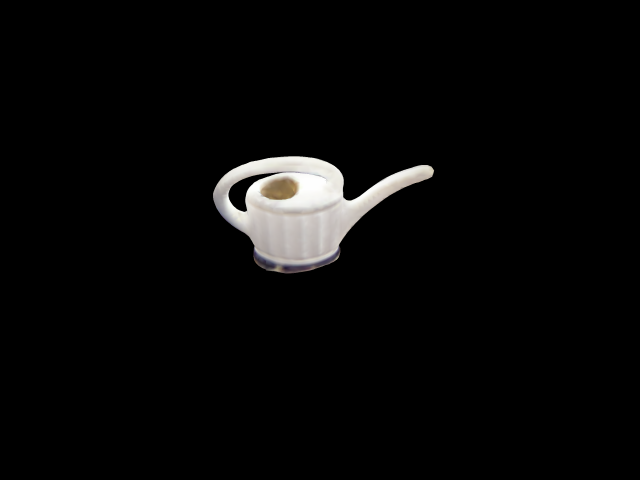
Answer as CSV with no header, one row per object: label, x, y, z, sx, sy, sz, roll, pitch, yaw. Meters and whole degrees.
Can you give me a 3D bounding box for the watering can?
watering can,0.003,-0.043,0.850,0.348,0.219,0.106,0,45,0
